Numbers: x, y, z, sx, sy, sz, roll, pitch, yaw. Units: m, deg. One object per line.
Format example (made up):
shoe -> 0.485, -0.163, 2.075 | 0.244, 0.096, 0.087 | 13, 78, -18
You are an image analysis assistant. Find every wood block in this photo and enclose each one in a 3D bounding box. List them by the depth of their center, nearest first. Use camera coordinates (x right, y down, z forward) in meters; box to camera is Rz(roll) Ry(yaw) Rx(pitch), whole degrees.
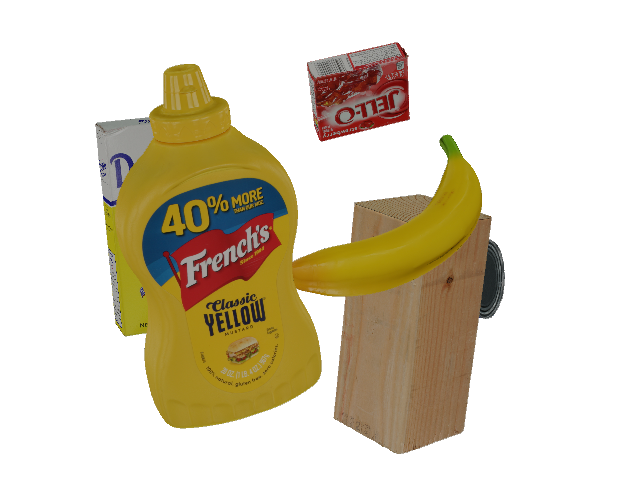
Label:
wood block -> 0.081, 0.072, 0.957 | 0.090, 0.206, 0.090 | -9, 21, -41

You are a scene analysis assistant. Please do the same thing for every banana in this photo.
banana -> 0.060, -0.005, 0.749 | 0.070, 0.037, 0.197 | 33, 48, 21

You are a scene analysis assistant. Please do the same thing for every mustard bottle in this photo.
mustard bottle -> -0.057, 0.001, 0.569 | 0.096, 0.191, 0.058 | -15, 23, -16

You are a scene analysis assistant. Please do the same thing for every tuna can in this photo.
tuna can -> 0.167, 0.041, 1.157 | 0.034, 0.086, 0.086 | 1, 1, 34

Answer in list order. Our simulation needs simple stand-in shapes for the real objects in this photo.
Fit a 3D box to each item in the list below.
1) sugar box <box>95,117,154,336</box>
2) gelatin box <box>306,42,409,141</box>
sugar box -> -0.132, -0.015, 0.896 | 0.093, 0.176, 0.048 | -9, 17, -20
gelatin box -> 0.036, -0.134, 0.970 | 0.089, 0.073, 0.030 | -14, 46, -6
